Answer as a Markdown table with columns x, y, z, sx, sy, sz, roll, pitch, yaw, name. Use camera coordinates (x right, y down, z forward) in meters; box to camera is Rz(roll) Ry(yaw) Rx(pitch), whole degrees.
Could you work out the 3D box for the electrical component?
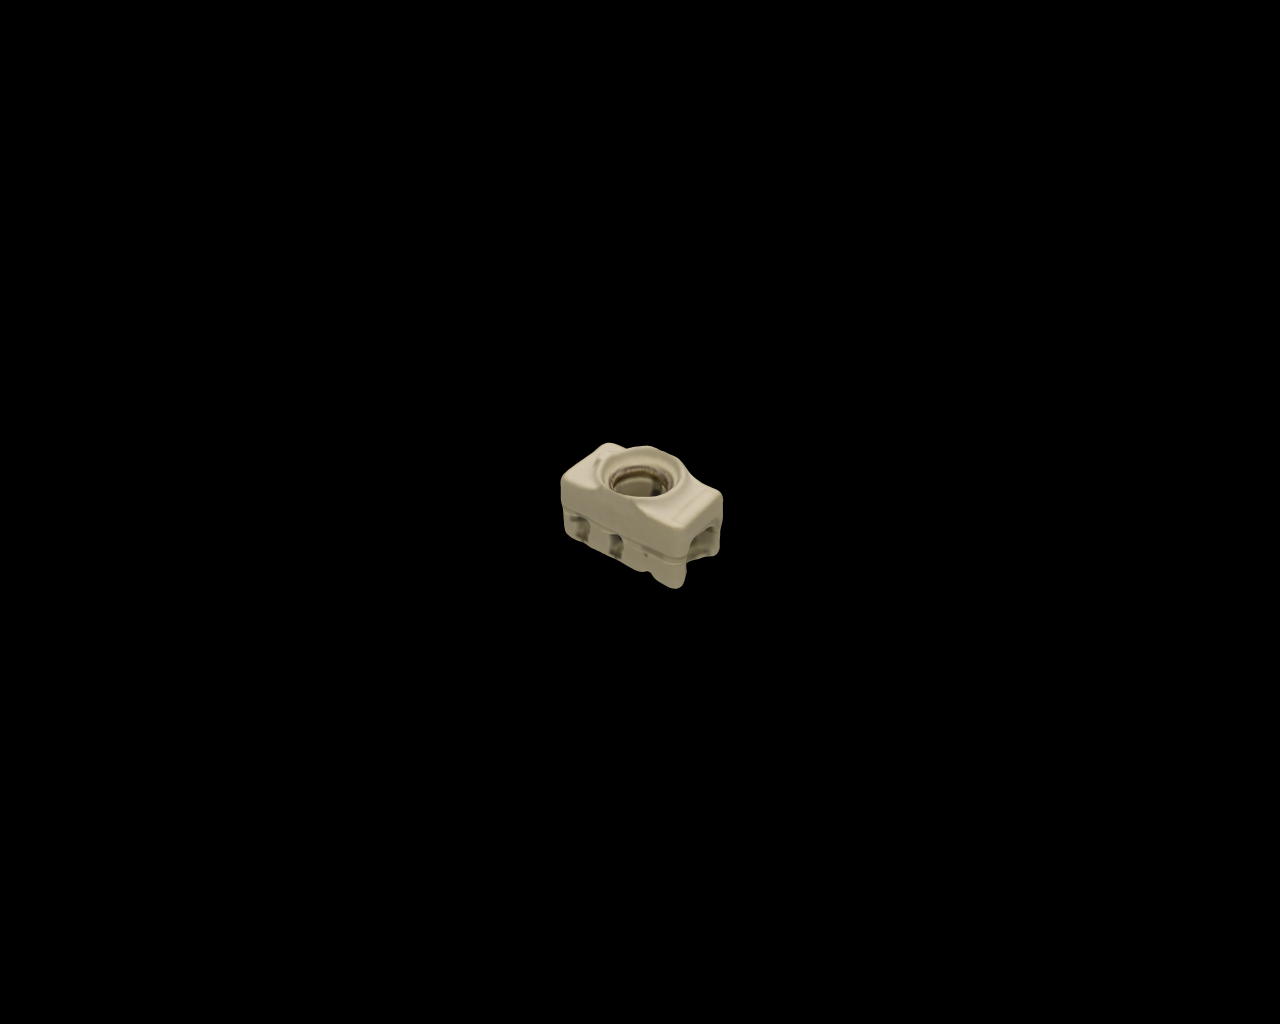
| x | y | z | sx | sy | sz | roll | pitch | yaw | name |
| --- | --- | --- | --- | --- | --- | --- | --- | --- | --- |
| 0.001 | -0.003 | 0.650 | 0.089 | 0.055 | 0.050 | 26 | 46 | 28 | electrical component |
